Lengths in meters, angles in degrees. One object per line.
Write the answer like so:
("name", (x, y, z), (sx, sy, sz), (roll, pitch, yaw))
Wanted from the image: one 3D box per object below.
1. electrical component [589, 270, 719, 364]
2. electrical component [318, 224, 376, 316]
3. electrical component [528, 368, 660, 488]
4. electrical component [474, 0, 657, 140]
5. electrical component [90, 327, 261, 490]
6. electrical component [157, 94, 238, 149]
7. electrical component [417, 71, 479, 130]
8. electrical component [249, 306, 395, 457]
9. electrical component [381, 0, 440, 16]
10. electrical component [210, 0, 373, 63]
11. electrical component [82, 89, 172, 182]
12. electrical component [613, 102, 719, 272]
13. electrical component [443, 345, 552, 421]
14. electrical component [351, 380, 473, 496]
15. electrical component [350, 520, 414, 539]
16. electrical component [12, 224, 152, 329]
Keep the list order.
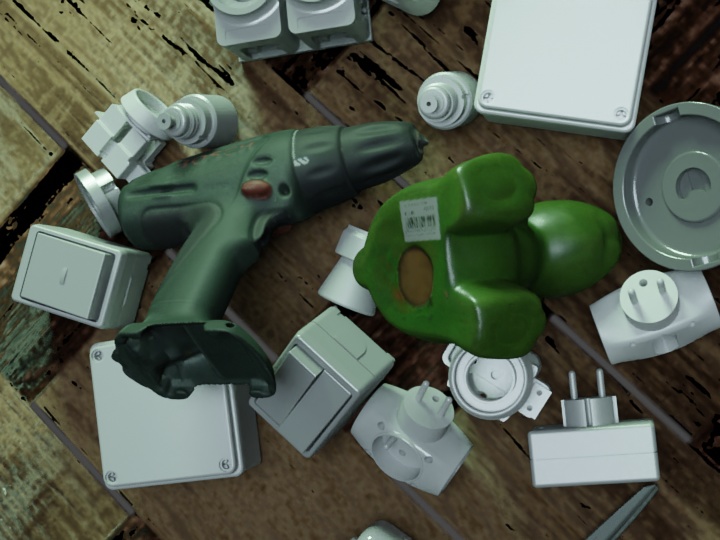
("electrical component", (0.194, 0.024, 0.713), (0.077, 0.079, 0.043), (-21, 62, 12))
("electrical component", (0.000, 0.000, 0.778), (0.045, 0.045, 0.055), (23, 93, 13))
("electrical component", (0.158, 0.106, 0.734), (0.083, 0.047, 0.075), (-6, 85, 14))
("electrical component", (0.143, -0.152, 0.743), (0.109, 0.056, 0.108), (10, 90, 14))
("electrical component", (-0.137, 0.101, 0.800), (0.109, 0.056, 0.108), (-9, 86, 13))
("electrical component", (-0.123, -0.110, 0.798), (0.040, 0.078, 0.040), (4, 99, 24))
("electrical component", (0.059, -0.118, 0.755), (0.040, 0.078, 0.040), (4, 103, 20))
("electrical component", (-0.033, 0.085, 0.760), (0.062, 0.061, 0.096), (42, 125, 8))
("electrical component", (0.045, -0.235, 0.769), (0.054, 0.059, 0.095), (29, 94, 13))
("electrical component", (-0.057, -0.259, 0.794), (0.105, 0.060, 0.186), (-7, 86, 13))
("electrical component", (-0.173, -0.105, 0.824), (0.055, 0.048, 0.066), (-46, 78, 16))
("electrical component", (0.229, -0.055, 0.705), (0.108, 0.060, 0.108), (7, 100, 46))
("electrical component", (0.093, 0.073, 0.746), (0.078, 0.057, 0.058), (32, 95, 13))
("electrical component", (0.042, 0.108, 0.752), (0.077, 0.044, 0.079), (34, 134, 13))
("electrical component", (0.005, 0.229, 0.762), (0.059, 0.054, 0.095), (33, 95, 13))
("electrical component", (-0.220, 0.003, 0.822), (0.096, 0.061, 0.061), (16, 92, 14))
